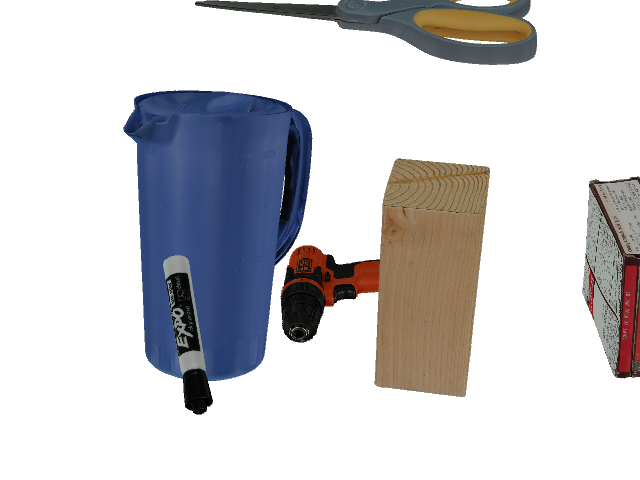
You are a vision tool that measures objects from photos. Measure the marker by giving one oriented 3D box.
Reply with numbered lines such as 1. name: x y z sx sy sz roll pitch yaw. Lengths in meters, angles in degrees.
1. marker: -0.092 0.064 0.736 0.020 0.121 0.020 -10 -34 -7

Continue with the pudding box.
1. pudding box: 0.199 0.022 0.691 0.039 0.090 0.113 -3 28 2

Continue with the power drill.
1. power drill: 0.047 0.059 1.242 0.187 0.057 0.184 0 28 3

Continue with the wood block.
1. wood block: 0.104 0.037 1.008 0.091 0.206 0.090 6 33 9

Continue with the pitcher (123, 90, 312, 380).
1. pitcher: -0.088 -0.008 0.936 0.149 0.243 0.145 4 16 2

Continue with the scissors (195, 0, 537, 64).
1. scissors: 0.035 -0.140 0.631 0.202 0.016 0.096 17 42 23
